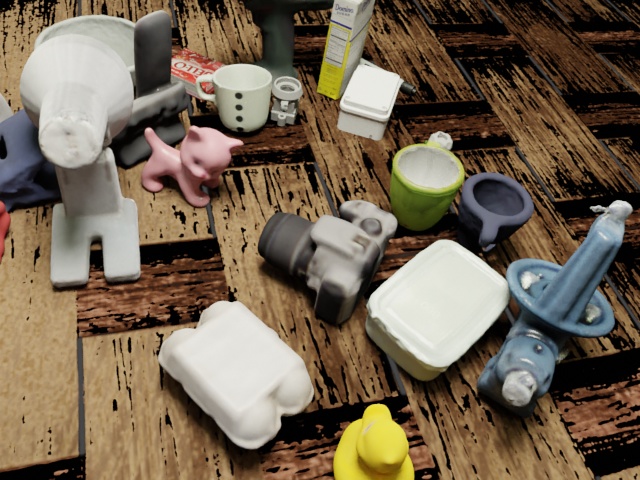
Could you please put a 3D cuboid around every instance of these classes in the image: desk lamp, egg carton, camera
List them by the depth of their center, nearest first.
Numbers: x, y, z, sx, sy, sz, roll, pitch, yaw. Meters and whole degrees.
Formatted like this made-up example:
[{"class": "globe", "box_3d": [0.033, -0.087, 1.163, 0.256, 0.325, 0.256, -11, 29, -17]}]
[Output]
[{"class": "egg carton", "box_3d": [-0.083, 0.132, 0.578, 0.150, 0.069, 0.107, 38, 54, 21]}, {"class": "desk lamp", "box_3d": [-0.261, -0.091, 0.641, 0.118, 0.213, 0.203, -7, 51, -15]}, {"class": "camera", "box_3d": [0.006, 0.002, 0.683, 0.136, 0.101, 0.143, 25, 50, 12]}]

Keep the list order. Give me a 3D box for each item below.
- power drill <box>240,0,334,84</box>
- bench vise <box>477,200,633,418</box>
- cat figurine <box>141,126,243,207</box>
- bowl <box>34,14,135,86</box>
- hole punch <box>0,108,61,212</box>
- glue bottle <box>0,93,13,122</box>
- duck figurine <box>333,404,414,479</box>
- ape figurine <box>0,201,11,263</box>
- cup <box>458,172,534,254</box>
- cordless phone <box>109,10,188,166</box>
[{"class": "power drill", "box_3d": [-0.086, -0.334, 0.883, 0.230, 0.208, 0.075, -17, 55, -22]}, {"class": "bench vise", "box_3d": [0.254, 0.076, 0.586, 0.121, 0.220, 0.207, 16, 49, 4]}, {"class": "cat figurine", "box_3d": [-0.167, -0.109, 0.737, 0.127, 0.118, 0.067, 17, 49, 5]}, {"class": "bowl", "box_3d": [-0.335, -0.267, 0.870, 0.167, 0.075, 0.167, 5, 49, -6]}, {"class": "hole punch", "box_3d": [-0.379, -0.100, 0.709, 0.101, 0.091, 0.108, -18, 55, -23]}, {"class": "glue bottle", "box_3d": [-0.438, -0.187, 0.718, 0.037, 0.173, 0.078, 31, 52, 17]}, {"class": "duck figurine", "box_3d": [0.055, 0.204, 0.530, 0.077, 0.086, 0.104, 1, 50, -9]}, {"class": "ape figurine", "box_3d": [-0.389, -0.024, 0.642, 0.076, 0.092, 0.078, 29, 51, 14]}, {"class": "cup", "box_3d": [0.214, -0.017, 0.741, 0.091, 0.095, 0.118, 19, 49, 7]}, {"class": "cordless phone", "box_3d": [-0.249, -0.206, 0.760, 0.094, 0.185, 0.148, 33, 52, 18]}]
